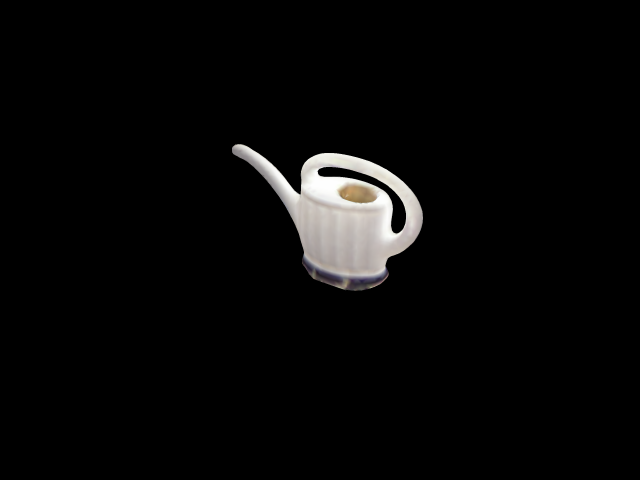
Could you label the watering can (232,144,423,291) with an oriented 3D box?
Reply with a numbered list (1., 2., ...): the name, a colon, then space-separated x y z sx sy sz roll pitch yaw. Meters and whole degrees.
1. watering can: 0.003 -0.043 0.850 0.349 0.220 0.106 17 32 28
